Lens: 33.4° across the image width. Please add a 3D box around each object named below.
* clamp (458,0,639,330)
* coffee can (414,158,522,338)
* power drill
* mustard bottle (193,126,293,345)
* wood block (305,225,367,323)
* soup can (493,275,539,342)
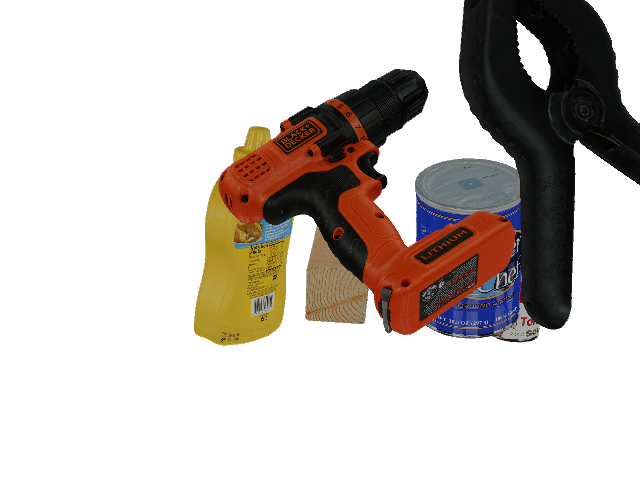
[{"bbox_3d":[0.108,-0.047,0.495,0.120,0.171,0.039,-40,9,-26],"label":"clamp"},{"bbox_3d":[0.141,0.007,1.014,0.103,0.140,0.103,-2,30,1],"label":"coffee can"},{"bbox_3d":[0.047,-0.034,0.758,0.184,0.057,0.188,-35,54,-18],"label":"power drill"},{"bbox_3d":[-0.064,-0.007,0.957,0.058,0.192,0.096,20,21,35],"label":"mustard bottle"},{"bbox_3d":[0.032,0.041,1.650,0.091,0.090,0.206,3,23,4],"label":"wood block"},{"bbox_3d":[0.229,0.061,1.261,0.068,0.102,0.068,3,16,-1],"label":"soup can"}]
